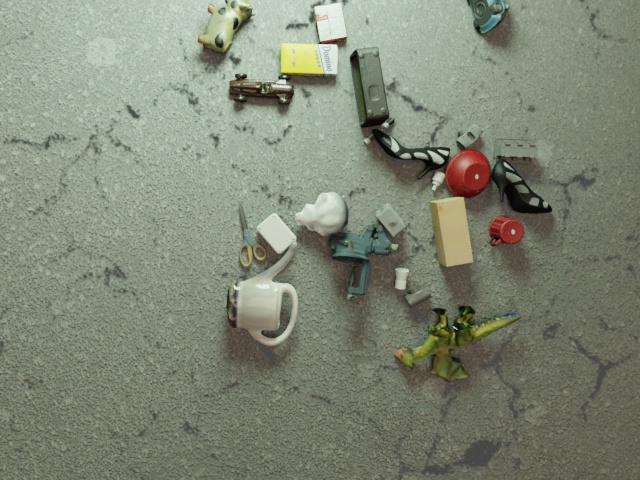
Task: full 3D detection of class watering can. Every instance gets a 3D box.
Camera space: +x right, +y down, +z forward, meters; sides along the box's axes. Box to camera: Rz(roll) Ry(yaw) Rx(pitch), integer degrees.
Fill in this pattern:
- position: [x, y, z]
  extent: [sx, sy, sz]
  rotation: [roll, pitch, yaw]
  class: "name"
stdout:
- position: [-0.177, 0.165, 1.608]
  extent: [0.224, 0.105, 0.345]
  rotation: [4, 100, -4]
  class: "watering can"

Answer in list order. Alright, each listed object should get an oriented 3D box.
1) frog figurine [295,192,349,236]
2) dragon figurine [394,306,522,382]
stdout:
- position: [0.005, -0.081, 1.604]
  extent: [0.159, 0.125, 0.135]
  rotation: [-3, 115, -15]
  class: "frog figurine"
- position: [0.450, 0.353, 1.687]
  extent: [0.410, 0.124, 0.239]
  rotation: [-1, 112, -2]
  class: "dragon figurine"
